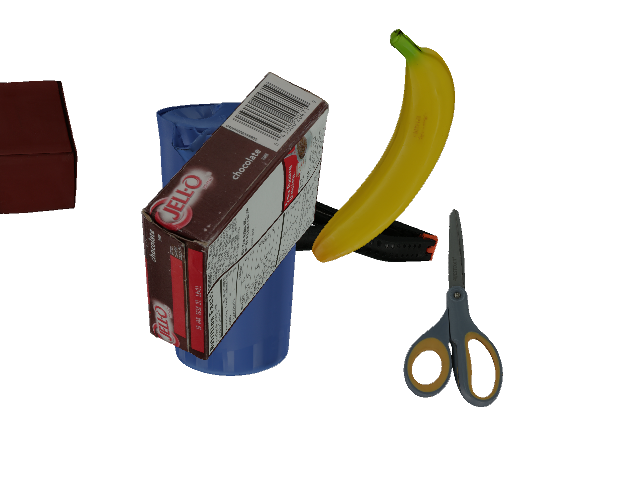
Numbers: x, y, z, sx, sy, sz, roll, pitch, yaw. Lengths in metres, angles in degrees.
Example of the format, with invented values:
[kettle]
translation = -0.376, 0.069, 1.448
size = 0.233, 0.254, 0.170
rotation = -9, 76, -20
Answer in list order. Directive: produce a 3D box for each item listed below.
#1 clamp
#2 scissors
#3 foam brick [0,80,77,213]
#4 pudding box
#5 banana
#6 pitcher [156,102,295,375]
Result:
[clamp]
translation = 0.032, -0.008, 1.212
size = 0.210, 0.036, 0.164
rotation = 14, 21, -5
[scissors]
translation = 0.109, 0.064, 0.985
size = 0.096, 0.202, 0.016
rotation = -13, -31, -4
[foam brick]
translation = -0.195, -0.063, 0.716
size = 0.051, 0.078, 0.053
rotation = -6, -43, -19
[pudding box]
translation = -0.040, -0.011, 0.514
size = 0.039, 0.090, 0.113
rotation = 27, 53, 15
[banana]
translation = 0.051, -0.062, 0.766
size = 0.069, 0.198, 0.037
rotation = 9, 35, -15
[pitcher]
translation = -0.077, -0.007, 0.996
size = 0.149, 0.243, 0.145
rotation = -5, 16, -20
